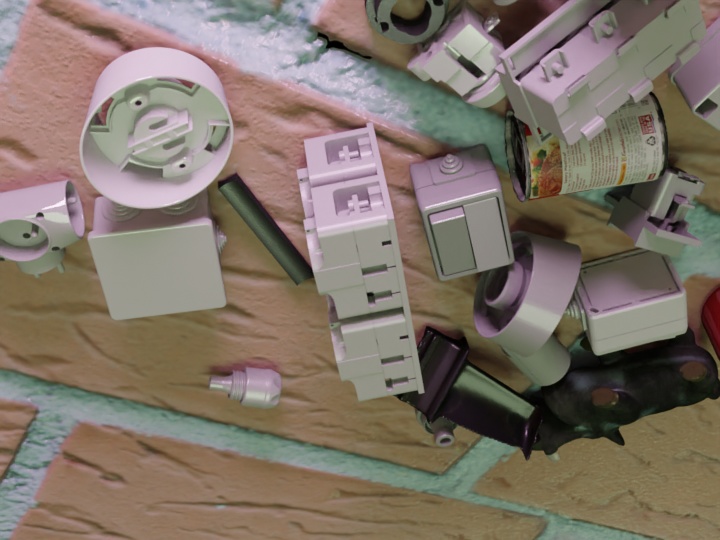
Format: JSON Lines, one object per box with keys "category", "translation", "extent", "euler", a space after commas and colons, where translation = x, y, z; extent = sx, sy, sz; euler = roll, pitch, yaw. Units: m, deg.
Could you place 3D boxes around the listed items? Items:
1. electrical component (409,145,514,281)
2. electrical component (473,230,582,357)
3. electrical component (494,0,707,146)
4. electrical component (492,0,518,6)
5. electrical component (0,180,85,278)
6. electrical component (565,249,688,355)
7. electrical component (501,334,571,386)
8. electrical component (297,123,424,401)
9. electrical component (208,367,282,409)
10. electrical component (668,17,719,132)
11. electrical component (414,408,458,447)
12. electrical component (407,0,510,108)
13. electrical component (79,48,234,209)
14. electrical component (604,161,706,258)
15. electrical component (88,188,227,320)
{"category": "electrical component", "translation": [0.077, -0.044, 0.806], "extent": [0.062, 0.061, 0.096], "euler": [-15, 135, 4]}
{"category": "electrical component", "translation": [0.135, 0.018, 0.856], "extent": [0.064, 0.099, 0.099], "euler": [20, 128, -19]}
{"category": "electrical component", "translation": [0.158, -0.140, 0.695], "extent": [0.121, 0.063, 0.078], "euler": [-39, 133, -6]}
{"category": "electrical component", "translation": [0.080, -0.202, 0.668], "extent": [0.044, 0.044, 0.065], "euler": [-38, 124, 25]}
{"category": "electrical component", "translation": [-0.239, -0.023, 0.782], "extent": [0.077, 0.044, 0.079], "euler": [-11, 135, 1]}
{"category": "electrical component", "translation": [0.219, 0.029, 0.903], "extent": [0.096, 0.061, 0.061], "euler": [-15, 135, 5]}
{"category": "electrical component", "translation": [0.146, 0.063, 0.935], "extent": [0.043, 0.043, 0.081], "euler": [-30, 131, 19]}
{"category": "electrical component", "translation": [0.000, 0.000, 0.804], "extent": [0.060, 0.105, 0.186], "euler": [-11, 135, 1]}
{"category": "electrical component", "translation": [-0.101, 0.101, 0.936], "extent": [0.061, 0.035, 0.035], "euler": [8, 132, -15]}
{"category": "electrical component", "translation": [0.296, -0.140, 0.755], "extent": [0.109, 0.056, 0.108], "euler": [24, 126, -29]}
{"category": "electrical component", "translation": [0.072, 0.130, 0.975], "extent": [0.048, 0.062, 0.048], "euler": [-5, 135, -5]}
{"category": "electrical component", "translation": [0.075, -0.142, 0.722], "extent": [0.055, 0.048, 0.066], "euler": [35, 120, -27]}
{"category": "electrical component", "translation": [-0.134, -0.095, 0.716], "extent": [0.099, 0.064, 0.099], "euler": [-5, 135, -5]}
{"category": "electrical component", "translation": [0.229, -0.050, 0.824], "extent": [0.042, 0.081, 0.063], "euler": [14, 108, -23]}
{"category": "electrical component", "translation": [-0.150, -0.014, 0.804], "extent": [0.100, 0.048, 0.099], "euler": [-7, 135, -3]}
